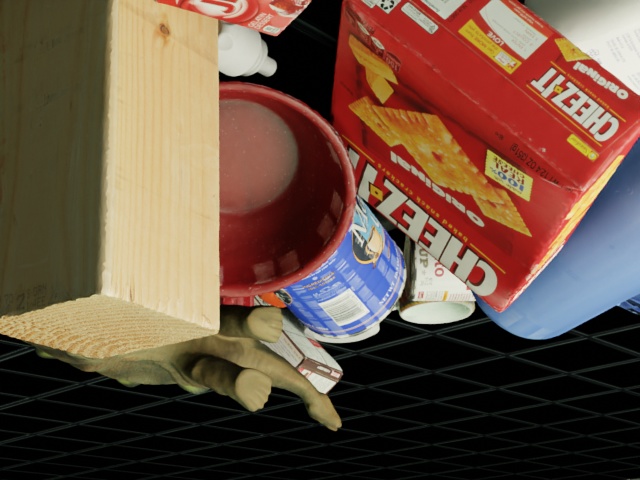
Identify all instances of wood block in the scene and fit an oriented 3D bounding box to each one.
[{"bbox_3d":[-0.113,-0.051,0.568,0.090,0.206,0.090,-14,156,30],"label":"wood block"}]

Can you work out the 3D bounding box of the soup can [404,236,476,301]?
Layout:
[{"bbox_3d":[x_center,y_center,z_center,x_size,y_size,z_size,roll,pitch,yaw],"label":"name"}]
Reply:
[{"bbox_3d":[0.131,0.022,0.984,0.102,0.068,0.068,-1,159,-2],"label":"soup can"}]

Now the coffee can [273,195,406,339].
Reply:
[{"bbox_3d":[-0.005,0.001,0.827,0.103,0.103,0.140,-11,145,23],"label":"coffee can"}]

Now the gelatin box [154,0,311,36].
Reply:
[{"bbox_3d":[-0.034,-0.141,0.538,0.073,0.030,0.089,11,158,-29],"label":"gelatin box"}]

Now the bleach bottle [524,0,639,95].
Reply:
[{"bbox_3d":[0.242,-0.142,0.565,0.251,0.068,0.102,-16,155,28],"label":"bleach bottle"}]

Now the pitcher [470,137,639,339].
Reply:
[{"bbox_3d":[0.212,-0.011,0.752,0.144,0.149,0.243,9,151,-21],"label":"pitcher"}]

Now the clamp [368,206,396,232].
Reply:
[{"bbox_3d":[0.109,-0.036,0.867,0.164,0.036,0.210,3,158,-5],"label":"clamp"}]

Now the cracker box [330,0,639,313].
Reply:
[{"bbox_3d":[0.084,-0.058,0.632,0.072,0.164,0.214,-44,167,-17],"label":"cracker box"}]

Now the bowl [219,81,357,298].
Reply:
[{"bbox_3d":[-0.058,-0.042,0.707,0.162,0.055,0.162,-1,123,-2],"label":"bowl"}]

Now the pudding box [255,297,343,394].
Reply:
[{"bbox_3d":[-0.036,0.112,1.156,0.039,0.114,0.090,-49,146,7],"label":"pudding box"}]

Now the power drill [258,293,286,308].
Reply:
[{"bbox_3d":[-0.072,0.005,0.939,0.187,0.057,0.185,17,156,-36],"label":"power drill"}]

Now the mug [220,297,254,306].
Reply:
[{"bbox_3d":[-0.106,0.077,1.088,0.093,0.081,0.117,3,159,-13],"label":"mug"}]
